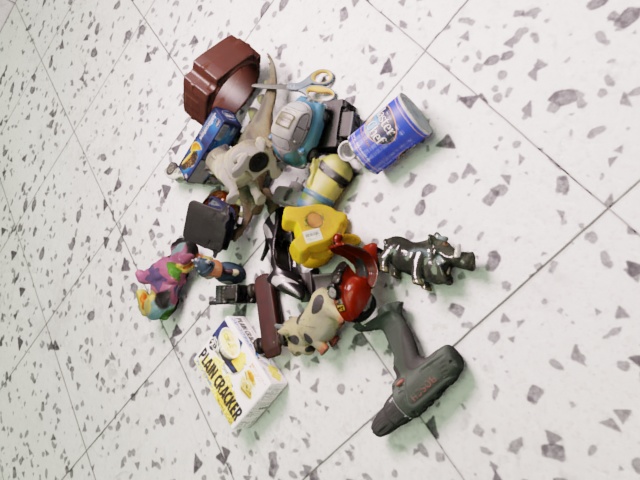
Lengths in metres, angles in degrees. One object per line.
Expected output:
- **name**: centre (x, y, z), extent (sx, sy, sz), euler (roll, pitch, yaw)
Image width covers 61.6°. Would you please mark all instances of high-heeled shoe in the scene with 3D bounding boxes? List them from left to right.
- **high-heeled shoe**: centre (-0.069, 0.026, 1.211), extent (0.249, 0.086, 0.145), euler (39, 107, 50)

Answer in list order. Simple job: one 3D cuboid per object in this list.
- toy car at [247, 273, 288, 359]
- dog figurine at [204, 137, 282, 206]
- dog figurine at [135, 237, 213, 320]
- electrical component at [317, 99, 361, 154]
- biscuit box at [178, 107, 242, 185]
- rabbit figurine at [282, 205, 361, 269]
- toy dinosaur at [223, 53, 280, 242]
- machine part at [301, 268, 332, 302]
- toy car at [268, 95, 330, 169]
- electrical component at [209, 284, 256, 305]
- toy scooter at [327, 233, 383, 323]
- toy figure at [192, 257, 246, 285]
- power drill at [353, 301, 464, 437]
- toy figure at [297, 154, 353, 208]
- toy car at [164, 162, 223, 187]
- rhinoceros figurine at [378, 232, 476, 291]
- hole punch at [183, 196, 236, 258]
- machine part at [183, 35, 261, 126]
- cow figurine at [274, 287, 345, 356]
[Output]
- **toy car**: centre (-0.117, 0.175, 1.256), extent (0.089, 0.053, 0.202), euler (-21, 65, 21)
- **dog figurine**: centre (-0.188, -0.187, 1.210), extent (0.172, 0.121, 0.191), euler (-56, 50, 20)
- **dog figurine**: centre (-0.388, 0.101, 1.442), extent (0.219, 0.108, 0.191), euler (-25, 67, 28)
- **electrical component**: centre (0.028, -0.257, 1.226), extent (0.134, 0.058, 0.114), euler (4, 86, 38)
- **biscuit box**: centre (-0.275, -0.232, 1.337), extent (0.202, 0.059, 0.063), euler (-49, 58, 28)
- **rabbit figurine**: centre (-0.002, -0.003, 1.155), extent (0.162, 0.173, 0.122), euler (-22, 61, -17)
- **toy dinosaur**: centre (-0.156, -0.222, 1.325), extent (0.199, 0.105, 0.471), euler (23, 97, 37)
- **machine part**: centre (0.012, 0.097, 1.185), extent (0.139, 0.039, 0.084), euler (-10, 71, 37)
- **toy car**: centre (-0.052, -0.243, 1.178), extent (0.109, 0.103, 0.161), euler (31, 101, 26)
- **electrical component**: centre (-0.223, 0.137, 1.331), extent (0.119, 0.074, 0.047), euler (-7, 78, 39)
- **toy scooter**: centre (0.061, 0.063, 1.056), extent (0.075, 0.135, 0.184), euler (-19, 39, 47)
- **toy figure**: centre (-0.247, 0.074, 1.308), extent (0.064, 0.154, 0.058), euler (-32, 62, 27)
- **power drill**: centre (0.144, 0.237, 1.034), extent (0.232, 0.086, 0.207), euler (-41, 56, 23)
- **toy figure**: centre (0.007, -0.105, 1.200), extent (0.089, 0.082, 0.180), euler (26, 90, 18)
- **toy car**: centre (-0.349, -0.178, 1.481), extent (0.202, 0.073, 0.056), euler (8, 85, 37)
- **rhinoceros figurine**: centre (0.205, 0.038, 1.035), extent (0.191, 0.073, 0.112), euler (11, 78, 39)
- **hole punch**: centre (-0.260, -0.040, 1.320), extent (0.116, 0.092, 0.142), euler (23, 108, 15)
- **machine part**: centre (-0.243, -0.389, 1.343), extent (0.087, 0.201, 0.201), euler (39, 62, 6)
- **cow figurine**: centre (-0.016, 0.179, 1.148), extent (0.127, 0.085, 0.194), euler (42, 125, 18)
